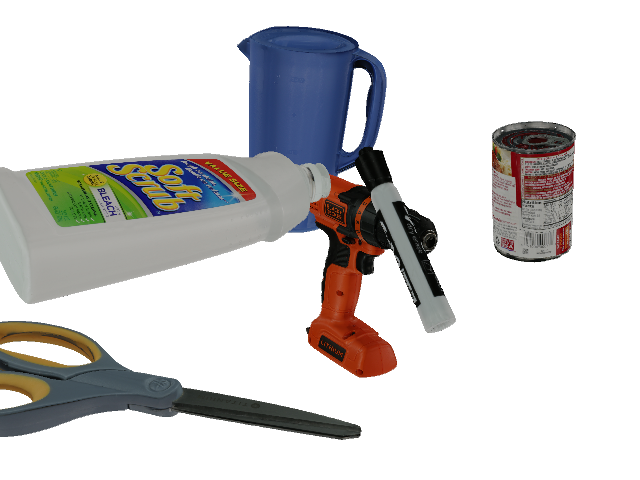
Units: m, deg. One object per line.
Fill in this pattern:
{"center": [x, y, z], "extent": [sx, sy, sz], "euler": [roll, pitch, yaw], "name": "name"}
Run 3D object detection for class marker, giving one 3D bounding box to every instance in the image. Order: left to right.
{"center": [0.048, -0.003, 0.633], "extent": [0.020, 0.121, 0.020], "euler": [-19, -20, -7], "name": "marker"}

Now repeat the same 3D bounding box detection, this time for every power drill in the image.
{"center": [0.046, 0.038, 1.075], "extent": [0.057, 0.188, 0.185], "euler": [-8, 22, -33], "name": "power drill"}

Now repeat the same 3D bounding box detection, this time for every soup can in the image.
{"center": [0.179, -0.041, 0.898], "extent": [0.068, 0.102, 0.068], "euler": [-4, 25, 2], "name": "soup can"}

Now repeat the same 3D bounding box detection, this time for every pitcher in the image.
{"center": [-0.019, -0.136, 1.323], "extent": [0.144, 0.243, 0.149], "euler": [-9, 27, -29], "name": "pitcher"}

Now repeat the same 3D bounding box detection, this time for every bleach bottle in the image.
{"center": [-0.110, -0.027, 0.789], "extent": [0.250, 0.068, 0.103], "euler": [-14, 46, -28], "name": "bleach bottle"}

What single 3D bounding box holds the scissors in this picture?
{"center": [-0.091, 0.078, 0.491], "extent": [0.202, 0.016, 0.096], "euler": [15, 28, 26], "name": "scissors"}
